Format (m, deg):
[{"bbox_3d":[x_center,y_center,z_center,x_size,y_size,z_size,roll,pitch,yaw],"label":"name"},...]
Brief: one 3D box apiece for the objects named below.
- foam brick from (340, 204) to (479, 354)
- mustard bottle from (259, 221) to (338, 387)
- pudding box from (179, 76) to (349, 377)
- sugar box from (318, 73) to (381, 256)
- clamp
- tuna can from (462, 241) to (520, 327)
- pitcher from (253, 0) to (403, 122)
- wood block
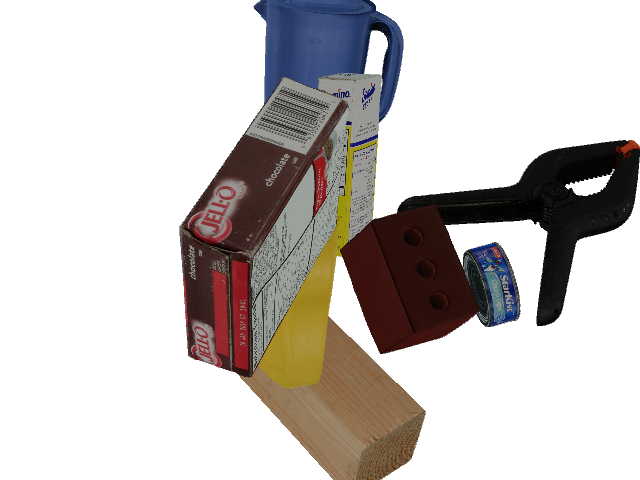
[{"bbox_3d":[0.056,0.026,0.686,0.052,0.078,0.051,-14,-14,-29],"label":"foam brick"},{"bbox_3d":[-0.021,0.022,0.897,0.058,0.192,0.096,-5,33,-20],"label":"mustard bottle"},{"bbox_3d":[-0.025,-0.006,0.500,0.039,0.090,0.113,21,50,13],"label":"pudding box"},{"bbox_3d":[0.025,-0.078,1.072,0.048,0.176,0.093,5,12,19],"label":"sugar box"},{"bbox_3d":[0.190,-0.019,0.856,0.209,0.036,0.165,-25,48,-21],"label":"clamp"},{"bbox_3d":[0.178,0.047,1.118,0.033,0.086,0.086,-15,1,-5],"label":"tuna can"},{"bbox_3d":[0.001,-0.181,1.318,0.144,0.243,0.149,-9,29,-28],"label":"pitcher"},{"bbox_3d":[0.005,0.160,1.145,0.090,0.090,0.206,-25,52,-32],"label":"wood block"}]
